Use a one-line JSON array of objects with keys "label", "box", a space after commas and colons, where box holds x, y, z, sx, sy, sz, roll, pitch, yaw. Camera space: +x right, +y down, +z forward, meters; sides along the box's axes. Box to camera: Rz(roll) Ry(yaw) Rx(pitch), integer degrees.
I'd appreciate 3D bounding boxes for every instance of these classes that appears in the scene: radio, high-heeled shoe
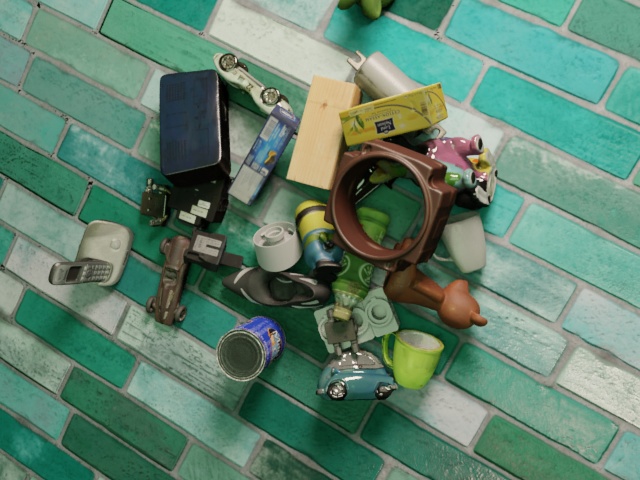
[{"label": "radio", "box": [-0.256, -0.232, 1.103, 0.131, 0.073, 0.229, -8, 74, 7]}, {"label": "high-heeled shoe", "box": [-0.097, 0.099, 1.076, 0.249, 0.145, 0.086, 0, 91, 10]}]

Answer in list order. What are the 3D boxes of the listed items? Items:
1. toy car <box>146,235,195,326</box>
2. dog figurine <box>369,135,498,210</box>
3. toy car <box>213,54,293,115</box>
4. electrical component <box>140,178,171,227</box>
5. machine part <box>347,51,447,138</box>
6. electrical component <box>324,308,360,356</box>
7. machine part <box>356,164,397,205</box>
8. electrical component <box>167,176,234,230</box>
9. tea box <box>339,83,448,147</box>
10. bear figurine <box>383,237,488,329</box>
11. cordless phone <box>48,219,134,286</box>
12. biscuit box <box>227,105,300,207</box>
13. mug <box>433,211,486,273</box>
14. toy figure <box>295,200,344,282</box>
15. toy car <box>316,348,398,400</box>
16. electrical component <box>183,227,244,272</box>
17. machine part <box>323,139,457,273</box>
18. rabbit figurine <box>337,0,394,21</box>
[{"label": "toy car", "box": [-0.323, 0.089, 1.173, 0.089, 0.053, 0.202, 17, 94, 8]}, {"label": "dog figurine", "box": [0.206, -0.133, 1.019, 0.219, 0.191, 0.108, 7, 74, 35]}, {"label": "toy car", "box": [-0.139, -0.314, 1.106, 0.202, 0.073, 0.056, 39, 99, 8]}, {"label": "electrical component", "box": [-0.358, -0.080, 1.176, 0.078, 0.045, 0.102, 14, 95, 10]}, {"label": "machine part", "box": [0.151, -0.283, 1.045, 0.243, 0.079, 0.079, 44, 100, 8]}, {"label": "electrical component", "box": [0.043, 0.177, 1.047, 0.063, 0.021, 0.094, -13, 88, 12]}, {"label": "machine part", "box": [0.093, -0.115, 1.080, 0.139, 0.039, 0.084, -39, 89, 1]}, {"label": "electrical component", "box": [-0.257, -0.091, 1.148, 0.115, 0.058, 0.134, 22, 96, 13]}, {"label": "tea box", "box": [0.132, -0.225, 0.971, 0.170, 0.098, 0.068, -8, 105, 35]}, {"label": "bear figurine", "box": [0.225, 0.088, 1.023, 0.196, 0.120, 0.132, 18, 81, 2]}, {"label": "cordless phone", "box": [-0.494, 0.028, 1.139, 0.089, 0.184, 0.146, 23, 97, 15]}, {"label": "biscuit box", "box": [-0.113, -0.167, 1.076, 0.059, 0.063, 0.202, 31, 117, -8]}, {"label": "mug", "box": [0.268, 0.011, 1.030, 0.110, 0.081, 0.107, -21, 97, 7]}, {"label": "toy figure", "box": [0.000, -0.006, 1.044, 0.089, 0.180, 0.082, 29, 127, -31]}, {"label": "toy car", "box": [0.070, 0.268, 1.072, 0.162, 0.109, 0.103, -4, 74, 3]}, {"label": "electrical component", "box": [-0.221, 0.028, 1.131, 0.119, 0.047, 0.075, 19, 62, -3]}, {"label": "machine part", "box": [0.117, -0.059, 0.934, 0.202, 0.087, 0.200, 28, 112, 27]}, {"label": "rabbit figurine", "box": [0.085, -0.500, 1.003, 0.121, 0.170, 0.159, 20, 95, 11]}]
